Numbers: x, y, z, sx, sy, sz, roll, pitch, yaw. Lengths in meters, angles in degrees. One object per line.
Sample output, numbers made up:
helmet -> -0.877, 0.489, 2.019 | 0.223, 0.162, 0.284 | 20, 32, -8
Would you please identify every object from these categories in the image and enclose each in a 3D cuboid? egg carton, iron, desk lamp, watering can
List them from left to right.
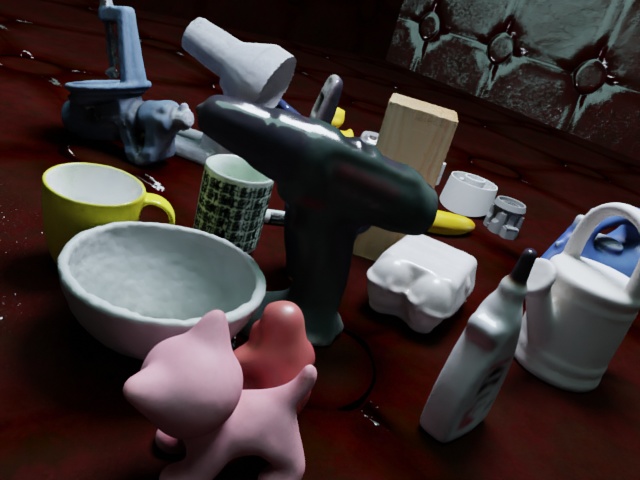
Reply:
desk lamp -> -0.157, -0.229, 0.916 | 0.203, 0.213, 0.118 | 21, 24, 10
egg carton -> 0.121, 0.047, 0.669 | 0.107, 0.069, 0.151 | 25, 25, 19
watering can -> 0.279, 0.055, 0.598 | 0.173, 0.194, 0.100 | -10, 35, -46
iron -> 0.429, 0.006, 0.870 | 0.259, 0.141, 0.118 | 2, 27, -31

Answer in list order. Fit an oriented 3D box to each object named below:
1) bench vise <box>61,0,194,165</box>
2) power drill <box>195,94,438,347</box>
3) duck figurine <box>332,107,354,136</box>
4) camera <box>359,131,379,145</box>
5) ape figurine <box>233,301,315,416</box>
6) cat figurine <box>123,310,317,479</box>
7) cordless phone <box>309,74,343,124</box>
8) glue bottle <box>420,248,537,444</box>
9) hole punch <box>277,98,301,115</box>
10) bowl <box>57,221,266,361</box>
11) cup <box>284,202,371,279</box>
bench vise -> -0.273, -0.235, 0.844 | 0.207, 0.220, 0.121 | 15, 23, -3
power drill -> -0.014, -0.010, 0.529 | 0.230, 0.208, 0.075 | 9, 24, -17
duck figurine -> 0.029, -0.242, 1.229 | 0.105, 0.086, 0.077 | 3, 27, -28
camera -> 0.102, -0.145, 1.041 | 0.143, 0.101, 0.137 | 17, 23, 2
ape figurine -> -0.034, 0.088, 0.447 | 0.078, 0.092, 0.076 | 5, 26, -25
cat figurine -> -0.062, 0.101, 0.365 | 0.128, 0.118, 0.067 | 6, 25, -23
cordless phone -> 0.000, -0.166, 0.915 | 0.094, 0.185, 0.147 | 8, 25, -19
glue bottle -> 0.137, 0.083, 0.467 | 0.037, 0.173, 0.078 | 33, 28, 33
hole punch -> -0.070, -0.248, 1.169 | 0.101, 0.091, 0.108 | -5, 31, -40
bowl -> -0.133, 0.052, 0.483 | 0.167, 0.075, 0.167 | 14, 23, -6
cup -> 0.006, 0.002, 0.659 | 0.118, 0.095, 0.091 | -1, 29, -35
